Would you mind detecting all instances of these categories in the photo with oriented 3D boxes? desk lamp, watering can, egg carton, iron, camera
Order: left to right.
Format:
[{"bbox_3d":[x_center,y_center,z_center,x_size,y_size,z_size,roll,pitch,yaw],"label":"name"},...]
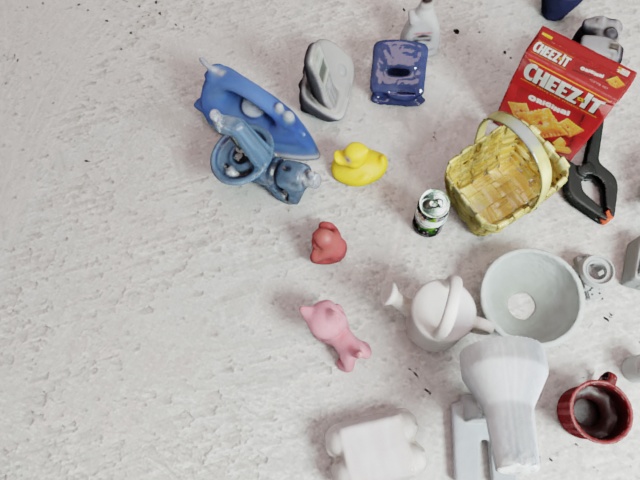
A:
[{"bbox_3d":[-0.112,-0.242,1.046,0.258,0.141,0.119,30,76,12],"label":"iron"},{"bbox_3d":[0.086,0.328,0.890,0.150,0.069,0.107,-14,72,-2],"label":"egg carton"},{"bbox_3d":[0.182,0.112,0.889,0.173,0.194,0.101,-5,72,2],"label":"watering can"},{"bbox_3d":[0.260,0.254,0.830,0.118,0.213,0.203,0,72,3],"label":"desk lamp"},{"bbox_3d":[0.485,-0.355,1.074,0.136,0.101,0.143,13,73,7],"label":"camera"}]

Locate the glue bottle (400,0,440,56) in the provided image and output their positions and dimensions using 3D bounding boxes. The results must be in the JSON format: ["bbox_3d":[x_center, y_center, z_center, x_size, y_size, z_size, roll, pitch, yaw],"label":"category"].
[{"bbox_3d":[0.192,-0.406,1.067,0.078,0.173,0.037,-8,72,1],"label":"glue bottle"}]

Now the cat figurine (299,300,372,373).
[{"bbox_3d":[0.026,0.148,0.926,0.067,0.118,0.127,-40,74,-9],"label":"cat figurine"}]

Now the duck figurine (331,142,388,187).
[{"bbox_3d":[0.071,-0.146,1.035,0.104,0.086,0.077,-2,72,2],"label":"duck figurine"}]

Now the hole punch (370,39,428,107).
[{"bbox_3d":[0.150,-0.315,1.083,0.108,0.091,0.101,4,72,4],"label":"hole punch"}]

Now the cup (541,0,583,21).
[{"bbox_3d":[0.481,-0.483,1.119,0.118,0.095,0.091,-25,72,-5],"label":"cup"}]

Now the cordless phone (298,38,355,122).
[{"bbox_3d":[0.010,-0.317,1.041,0.094,0.185,0.147,9,73,6],"label":"cordless phone"}]

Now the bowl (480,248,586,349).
[{"bbox_3d":[0.342,0.102,0.948,0.167,0.075,0.167,-1,72,3],"label":"bowl"}]

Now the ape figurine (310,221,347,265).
[{"bbox_3d":[0.009,0.004,0.987,0.076,0.092,0.078,34,77,13],"label":"ape figurine"}]

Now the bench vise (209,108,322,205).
[{"bbox_3d":[-0.100,-0.153,0.976,0.207,0.220,0.121,2,72,4],"label":"bench vise"}]
